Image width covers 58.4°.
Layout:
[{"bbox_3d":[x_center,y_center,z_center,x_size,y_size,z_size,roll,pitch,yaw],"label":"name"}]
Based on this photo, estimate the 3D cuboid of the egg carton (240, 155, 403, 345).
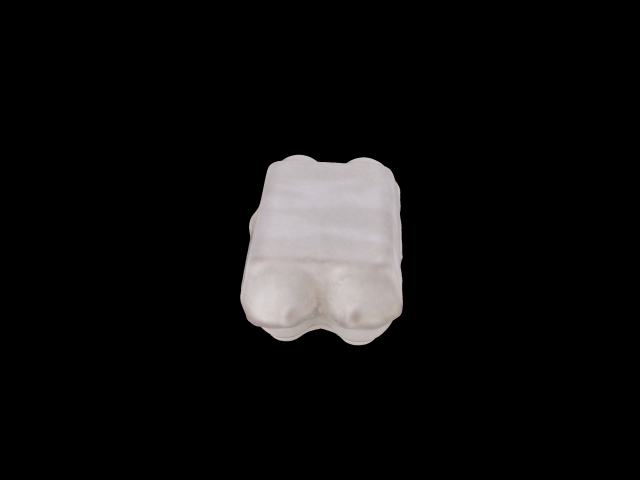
[{"bbox_3d":[0.004,0.001,0.400,0.107,0.069,0.150,2,47,2],"label":"egg carton"}]
